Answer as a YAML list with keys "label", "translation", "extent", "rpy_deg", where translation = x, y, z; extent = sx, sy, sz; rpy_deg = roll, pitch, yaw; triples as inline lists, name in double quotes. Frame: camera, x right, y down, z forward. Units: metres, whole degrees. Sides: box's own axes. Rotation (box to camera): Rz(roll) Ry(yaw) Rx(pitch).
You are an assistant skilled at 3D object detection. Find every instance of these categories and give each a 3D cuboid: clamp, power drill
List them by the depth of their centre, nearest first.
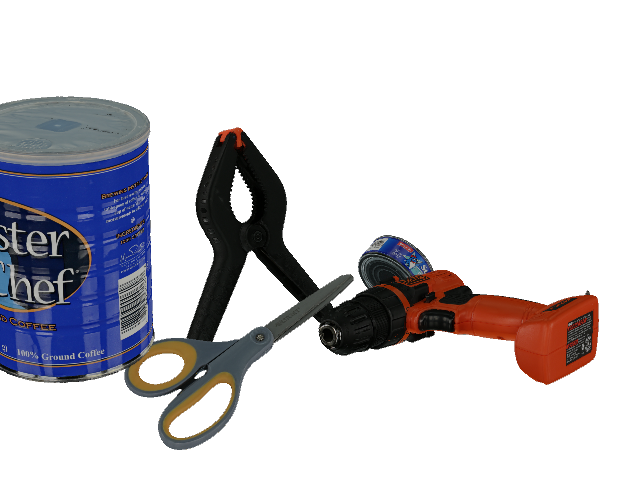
- label: "power drill"
  translation: [0.115, 0.068, 0.868]
  extent: [0.188, 0.057, 0.184]
  rpy_deg: [10, 17, 37]
- label: "clamp"
  translation: [-0.059, 0.001, 0.995]
  extent: [0.164, 0.210, 0.036]
  rpy_deg: [-4, 0, -38]

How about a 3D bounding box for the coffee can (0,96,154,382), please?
- label: "coffee can"
  translation: [-0.150, -0.003, 0.627]
  extent: [0.103, 0.140, 0.103]
  rpy_deg: [2, 24, -1]

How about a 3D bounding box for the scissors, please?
- label: "scissors"
  translation: [-0.066, 0.072, 0.805]
  extent: [0.096, 0.201, 0.016]
  rpy_deg: [28, -36, 16]

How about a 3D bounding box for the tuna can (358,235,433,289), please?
- label: "tuna can"
  translation: [0.086, 0.037, 1.225]
  extent: [0.086, 0.086, 0.033]
  rpy_deg: [0, 38, 47]
